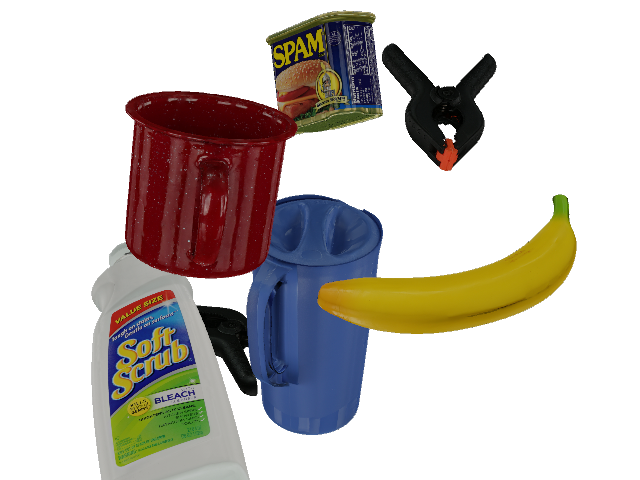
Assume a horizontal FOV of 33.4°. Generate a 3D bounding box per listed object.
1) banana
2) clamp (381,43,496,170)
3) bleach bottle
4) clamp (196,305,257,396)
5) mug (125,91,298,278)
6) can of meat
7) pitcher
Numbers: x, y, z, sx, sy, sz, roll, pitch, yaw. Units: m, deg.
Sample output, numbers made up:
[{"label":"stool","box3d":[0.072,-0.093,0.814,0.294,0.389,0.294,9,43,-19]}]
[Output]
[{"label":"banana","box3d":[0.099,0.028,0.718,0.197,0.037,0.070,-19,45,-16]},{"label":"clamp","box3d":[0.114,-0.142,1.078,0.120,0.039,0.171,7,45,6]},{"label":"bleach bottle","box3d":[-0.128,0.094,0.779,0.102,0.068,0.251,-17,44,-8]},{"label":"clamp","box3d":[-0.107,0.120,1.263,0.210,0.036,0.164,15,23,26]},{"label":"mug","box3d":[-0.062,-0.026,0.578,0.093,0.081,0.117,4,22,-14]},{"label":"can of meat","box3d":[0.004,-0.138,0.896,0.057,0.084,0.102,-6,-2,-39]},{"label":"pitcher","box3d":[-0.014,0.088,1.112,0.149,0.243,0.145,-6,34,-12]}]
